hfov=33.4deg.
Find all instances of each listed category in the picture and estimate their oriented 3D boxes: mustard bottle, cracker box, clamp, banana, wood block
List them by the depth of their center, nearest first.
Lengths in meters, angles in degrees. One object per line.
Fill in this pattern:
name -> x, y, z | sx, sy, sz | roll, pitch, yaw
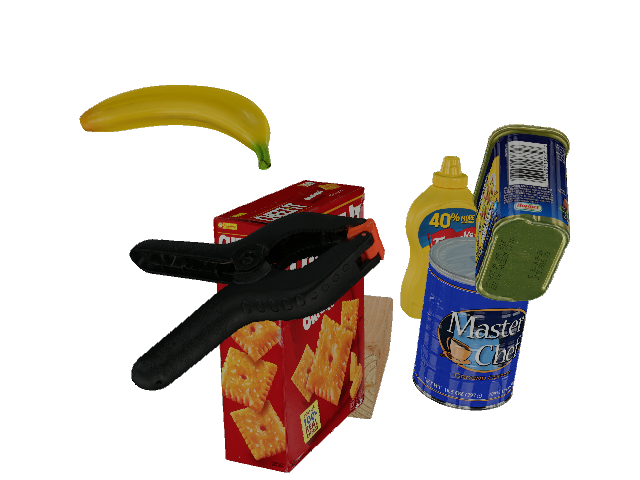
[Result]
clamp -> -0.045, 0.032, 0.661 | 0.172, 0.120, 0.039 | -13, -40, 14
cracker box -> -0.019, 0.068, 0.930 | 0.072, 0.214, 0.164 | 7, 17, 25
banana -> -0.124, -0.114, 0.972 | 0.198, 0.037, 0.069 | 12, 48, 21
mustard bottle -> 0.148, -0.004, 1.259 | 0.096, 0.192, 0.058 | -1, 15, -11
wood block -> 0.040, 0.148, 1.417 | 0.091, 0.090, 0.206 | 6, 18, 8

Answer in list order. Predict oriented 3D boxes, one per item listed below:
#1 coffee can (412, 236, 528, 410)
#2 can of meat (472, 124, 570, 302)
coffee can -> 0.149, 0.080, 1.050 | 0.103, 0.140, 0.103 | 4, 24, -2
can of meat -> 0.141, -0.017, 0.754 | 0.057, 0.084, 0.102 | 7, -36, 1
